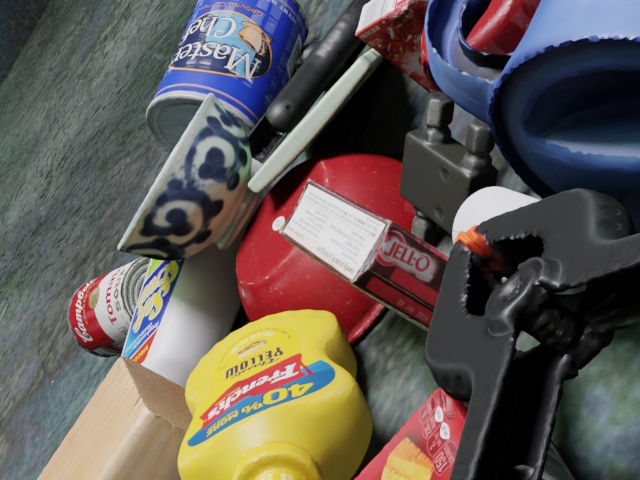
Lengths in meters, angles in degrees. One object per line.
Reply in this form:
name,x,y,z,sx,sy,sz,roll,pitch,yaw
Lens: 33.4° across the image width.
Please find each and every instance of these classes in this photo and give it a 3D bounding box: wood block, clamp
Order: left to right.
wood block,-0.135,0.188,0.650,0.206,0.090,0.091,-56,25,2
clamp,0.000,-0.131,0.812,0.171,0.039,0.120,-55,12,-8
clamp,0.074,0.036,0.366,0.164,0.036,0.210,-49,12,1

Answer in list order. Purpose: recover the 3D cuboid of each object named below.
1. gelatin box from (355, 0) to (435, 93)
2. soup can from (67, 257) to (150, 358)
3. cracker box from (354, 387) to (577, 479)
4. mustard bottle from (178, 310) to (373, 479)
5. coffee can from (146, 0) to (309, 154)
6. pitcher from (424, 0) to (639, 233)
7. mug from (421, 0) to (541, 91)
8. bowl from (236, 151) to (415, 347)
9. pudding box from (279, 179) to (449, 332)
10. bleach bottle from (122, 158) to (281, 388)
gelatin box,0.078,-0.134,0.664,0.089,0.073,0.030,-24,41,48
soup can,-0.153,0.055,0.867,0.102,0.068,0.068,-21,42,51
cracker box,0.023,0.181,0.393,0.214,0.072,0.164,-50,25,15
mustard bottle,-0.023,0.093,0.530,0.096,0.058,0.191,-23,14,2
coffee can,-0.078,-0.143,0.921,0.103,0.102,0.140,-24,40,50
pitcher,0.159,-0.125,0.430,0.145,0.149,0.242,-18,42,58
mug,0.102,-0.103,0.573,0.117,0.081,0.093,-15,47,55
bowl,-0.004,0.001,0.676,0.162,0.055,0.162,-43,28,29
pudding box,0.038,0.014,0.540,0.039,0.090,0.114,-58,24,-2
bleach bottle,-0.099,0.062,0.769,0.103,0.068,0.250,-25,42,49
